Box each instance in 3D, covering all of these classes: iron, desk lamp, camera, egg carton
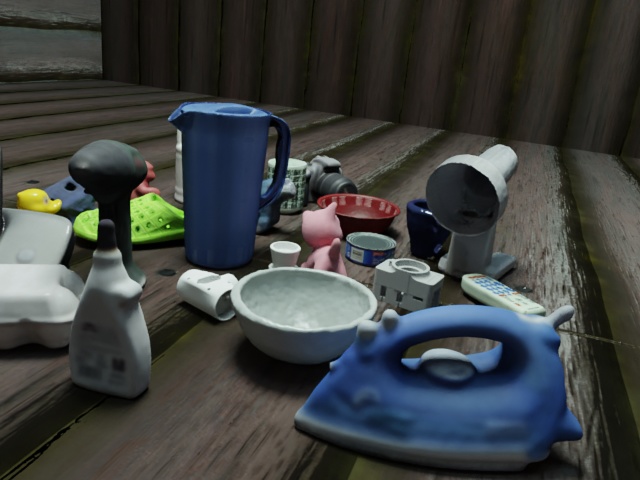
[{"bbox_3d":[0.110,0.119,0.529,0.258,0.141,0.118,4,19,-7],"label":"iron"},{"bbox_3d":[0.254,-0.043,0.925,0.117,0.213,0.204,18,23,32],"label":"desk lamp"},{"bbox_3d":[0.009,-0.124,1.252,0.143,0.101,0.136,-6,23,-32],"label":"camera"},{"bbox_3d":[-0.337,0.072,0.631,0.150,0.069,0.107,1,20,-16],"label":"egg carton"}]

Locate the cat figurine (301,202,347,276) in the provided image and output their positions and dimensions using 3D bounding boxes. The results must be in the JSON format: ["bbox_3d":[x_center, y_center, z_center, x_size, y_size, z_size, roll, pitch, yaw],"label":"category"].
[{"bbox_3d":[0.008,0.003,0.863,0.067,0.118,0.127,1,20,-14],"label":"cat figurine"}]

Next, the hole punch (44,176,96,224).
[{"bbox_3d":[-0.420,-0.073,0.987,0.101,0.091,0.108,-12,26,-42],"label":"hole punch"}]

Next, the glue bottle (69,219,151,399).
[{"bbox_3d":[-0.199,0.064,0.541,0.078,0.173,0.037,10,20,12],"label":"glue bottle"}]

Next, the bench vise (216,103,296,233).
[{"bbox_3d":[-0.142,-0.134,1.051,0.207,0.220,0.121,5,19,-2],"label":"bench vise"}]

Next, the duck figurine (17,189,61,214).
[{"bbox_3d":[-0.445,-0.036,0.880,0.105,0.086,0.077,-10,25,-38],"label":"duck figurine"}]

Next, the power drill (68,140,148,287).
[{"bbox_3d":[-0.265,-0.028,0.729,0.076,0.208,0.229,3,19,-8],"label":"power drill"}]

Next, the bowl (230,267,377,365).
[{"bbox_3d":[-0.020,0.095,0.658,0.167,0.075,0.167,6,19,-2],"label":"bowl"}]

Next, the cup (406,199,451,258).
[{"bbox_3d":[0.194,-0.012,1.000,0.092,0.095,0.117,4,19,-6],"label":"cup"}]

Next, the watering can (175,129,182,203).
[{"bbox_3d":[-0.240,-0.173,1.170,0.101,0.194,0.172,-9,24,-37],"label":"watering can"}]

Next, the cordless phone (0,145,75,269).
[{"bbox_3d":[-0.401,-0.036,0.745,0.147,0.185,0.094,6,19,-1],"label":"cordless phone"}]

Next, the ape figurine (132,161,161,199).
[{"bbox_3d":[-0.342,-0.109,1.112,0.076,0.092,0.077,0,20,-17],"label":"ape figurine"}]
